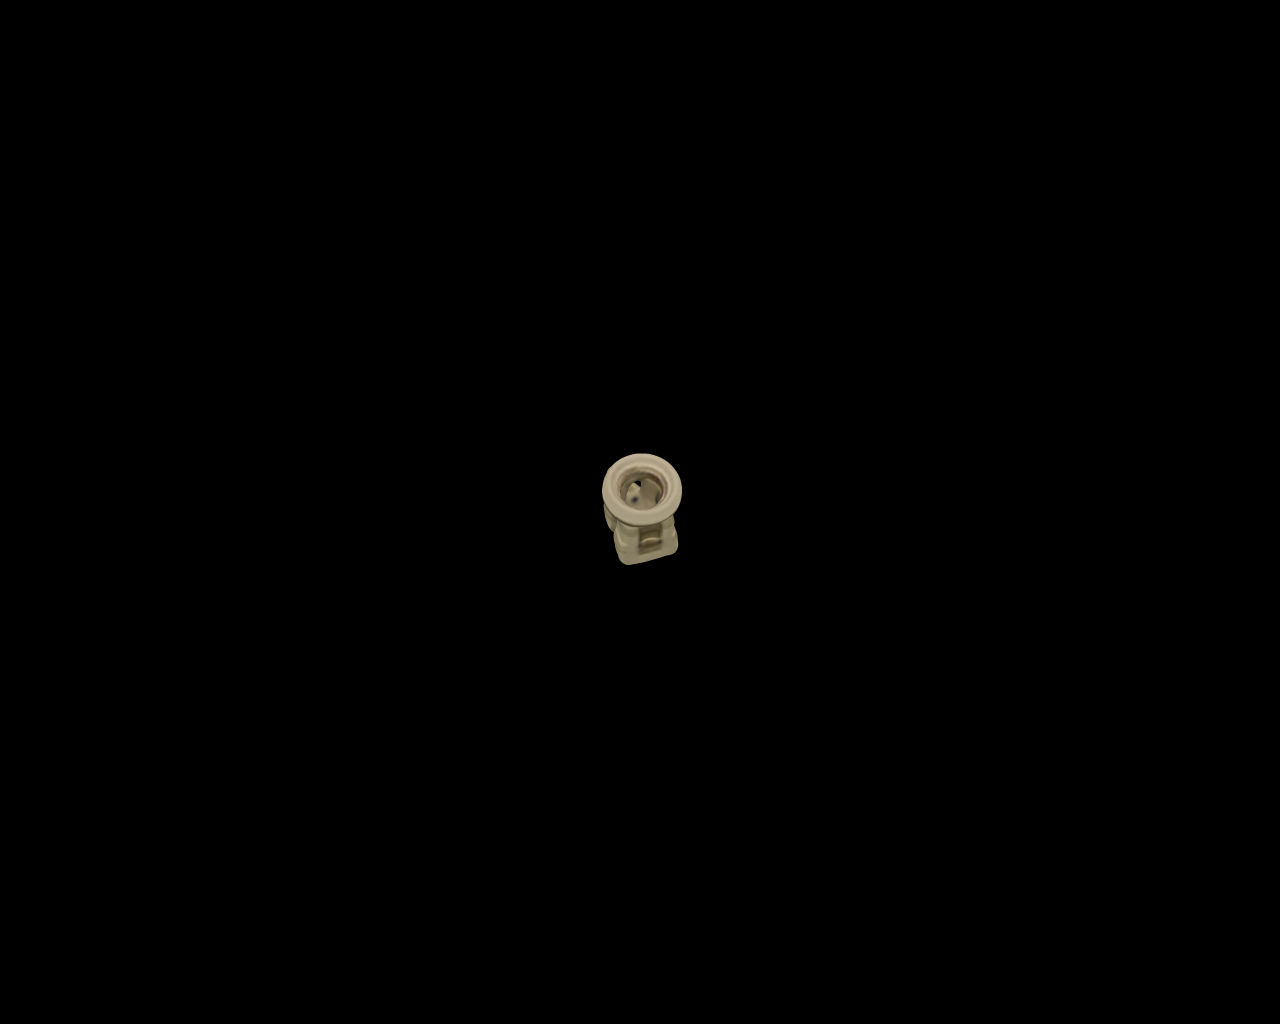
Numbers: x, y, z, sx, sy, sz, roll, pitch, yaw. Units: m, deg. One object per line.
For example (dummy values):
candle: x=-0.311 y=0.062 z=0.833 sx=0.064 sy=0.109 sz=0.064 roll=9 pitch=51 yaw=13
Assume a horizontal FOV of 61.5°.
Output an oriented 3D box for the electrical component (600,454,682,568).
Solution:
electrical component: x=0.001 y=-0.003 z=0.650 sx=0.048 sy=0.066 sz=0.055 roll=-15 pitch=-32 yaw=-9
